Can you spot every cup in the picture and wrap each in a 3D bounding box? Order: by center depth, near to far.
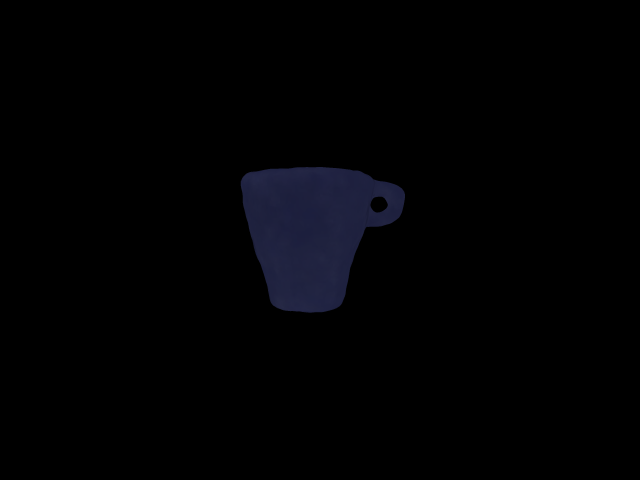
[{"bbox_3d":[0.004,0.001,0.400,0.118,0.095,0.091,0,0,-17],"label":"cup"}]
